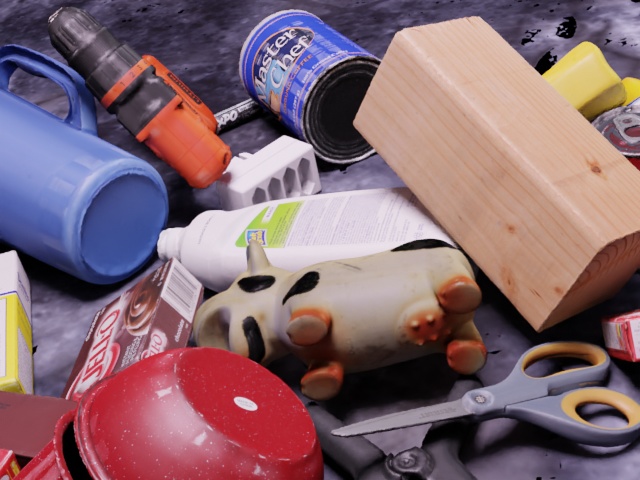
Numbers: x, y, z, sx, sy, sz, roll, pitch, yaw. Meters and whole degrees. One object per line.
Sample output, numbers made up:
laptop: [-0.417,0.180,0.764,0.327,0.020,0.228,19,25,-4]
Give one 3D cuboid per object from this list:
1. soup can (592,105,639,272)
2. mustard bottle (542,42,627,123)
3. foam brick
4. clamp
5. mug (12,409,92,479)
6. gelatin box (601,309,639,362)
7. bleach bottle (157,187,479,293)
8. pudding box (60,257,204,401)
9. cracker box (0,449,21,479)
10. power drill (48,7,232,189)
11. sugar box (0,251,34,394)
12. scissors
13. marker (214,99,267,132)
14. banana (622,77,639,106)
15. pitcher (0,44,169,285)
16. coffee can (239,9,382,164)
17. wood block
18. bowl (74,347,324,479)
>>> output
soup can: [0.230,-0.037,0.766,0.068,0.102,0.068,-8,35,6]
mustard bottle: [0.149,-0.080,0.856,0.192,0.058,0.096,-35,-4,13]
foam brick: [-0.189,0.137,0.697,0.078,0.051,0.053,4,37,22]
clamp: [0.043,0.141,0.632,0.120,0.039,0.171,-12,28,11]
mug: [-0.138,0.151,0.614,0.082,0.093,0.117,-44,21,16]
gelatin box: [0.229,0.054,0.669,0.089,0.030,0.073,-10,-4,3]
bleach bottle: [-0.005,0.001,0.824,0.251,0.068,0.102,0,37,21]
pudding box: [-0.131,0.076,0.744,0.090,0.039,0.113,-33,24,27]
cracker box: [-0.285,0.211,0.607,0.164,0.072,0.213,3,36,19]
power drill: [-0.152,-0.124,0.929,0.057,0.184,0.187,-43,8,4]
sugar box: [-0.267,0.081,0.808,0.093,0.048,0.176,-16,31,-5]
scissors: [0.113,0.108,0.634,0.201,0.016,0.096,-18,40,-34]
marker: [-0.099,-0.116,1.055,0.121,0.020,0.020,-27,37,-19]
banana: [0.317,-0.095,0.884,0.069,0.037,0.198,-17,32,-38]
pitcher: [-0.242,-0.061,0.918,0.243,0.149,0.144,23,48,36]
coffee can: [-0.002,-0.145,0.991,0.102,0.103,0.140,-24,36,-16]
wood block: [0.129,-0.051,0.732,0.090,0.090,0.206,-18,58,-38]
bowl: [-0.055,0.111,0.607,0.162,0.055,0.162,29,21,-12]
